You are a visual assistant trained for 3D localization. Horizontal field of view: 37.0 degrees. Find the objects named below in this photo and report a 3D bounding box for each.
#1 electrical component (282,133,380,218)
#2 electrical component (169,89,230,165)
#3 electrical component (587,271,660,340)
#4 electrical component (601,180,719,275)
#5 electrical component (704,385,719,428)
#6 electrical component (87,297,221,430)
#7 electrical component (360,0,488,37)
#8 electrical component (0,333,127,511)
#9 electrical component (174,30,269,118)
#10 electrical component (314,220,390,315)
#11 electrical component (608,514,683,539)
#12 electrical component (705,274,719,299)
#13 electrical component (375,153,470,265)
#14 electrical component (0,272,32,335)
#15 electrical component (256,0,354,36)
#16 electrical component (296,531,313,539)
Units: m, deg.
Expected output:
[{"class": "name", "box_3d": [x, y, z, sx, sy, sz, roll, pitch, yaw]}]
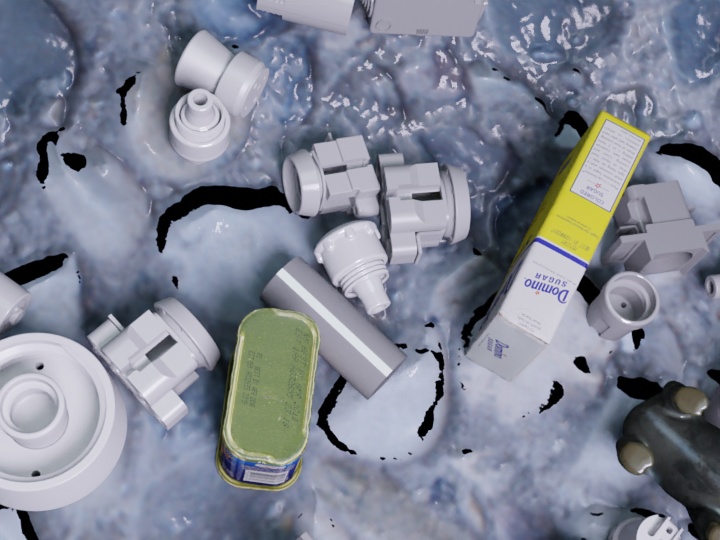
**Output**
[{"class": "electrical component", "box_3d": [-0.022, -0.064, 0.765, 0.055, 0.048, 0.066, -11, 71, -20]}, {"class": "electrical component", "box_3d": [-0.113, -0.104, 0.756, 0.043, 0.062, 0.043, 3, 69, -8]}, {"class": "electrical component", "box_3d": [0.185, 0.027, 0.762, 0.040, 0.046, 0.040, 3, 69, -8]}, {"class": "electrical component", "box_3d": [0.218, -0.030, 0.792, 0.081, 0.042, 0.063, -8, 67, -12]}, {"class": "electrical component", "box_3d": [0.291, 0.110, 0.740, 0.095, 0.059, 0.053, 39, 68, 7]}, {"class": "electrical component", "box_3d": [-0.129, 0.055, 0.696, 0.057, 0.058, 0.078, -41, 80, -17]}, {"class": "electrical component", "box_3d": [0.051, -0.222, 0.809, 0.100, 0.099, 0.048, 0, 57, -9]}, {"class": "electrical component", "box_3d": [-0.202, 0.091, 0.668, 0.108, 0.060, 0.108, 3, 69, -8]}, {"class": "electrical component", "box_3d": [-0.100, -0.142, 0.782, 0.055, 0.045, 0.045, 29, 68, 3]}, {"class": "electrical component", "box_3d": [0.000, 0.000, 0.741, 0.048, 0.048, 0.062, -21, 72, -16]}, {"class": "electrical component", "box_3d": [0.189, 0.180, 0.704, 0.040, 0.046, 0.040, 3, 69, -8]}, {"class": "electrical component", "box_3d": [0.285, 0.009, 0.787, 0.062, 0.043, 0.043, -7, 71, -10]}, {"class": "electrical component", "box_3d": [0.045, -0.045, 0.762, 0.057, 0.058, 0.078, -5, 70, -8]}, {"class": "electrical component", "box_3d": [-0.249, 0.012, 0.702, 0.065, 0.044, 0.044, 36, 68, 0]}, {"class": "electrical component", "box_3d": [-0.045, -0.209, 0.817, 0.081, 0.043, 0.043, 13, 68, -4]}, {"class": "electrical component", "box_3d": [-0.046, 0.197, 0.649, 0.064, 0.081, 0.042, -42, 80, 2]}]
